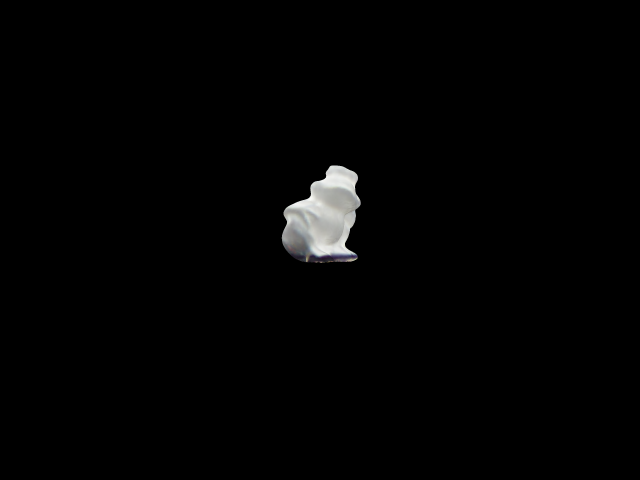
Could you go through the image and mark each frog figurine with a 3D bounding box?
[{"bbox_3d":[0.003,-0.043,0.850,0.137,0.160,0.122,2,-4,-32],"label":"frog figurine"}]
